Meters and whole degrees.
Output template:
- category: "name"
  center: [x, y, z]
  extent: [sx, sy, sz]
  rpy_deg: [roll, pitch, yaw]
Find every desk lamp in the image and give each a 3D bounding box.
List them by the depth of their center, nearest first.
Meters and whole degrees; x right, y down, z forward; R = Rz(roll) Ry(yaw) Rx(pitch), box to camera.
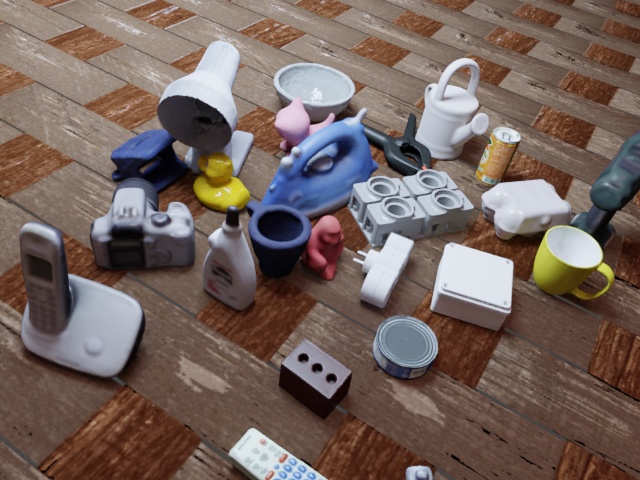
- category: "desk lamp"
  center: [-0.182, -0.208, 0.960]
  extent: [0.118, 0.213, 0.203]
  rpy_deg: [12, 44, 1]

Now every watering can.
- category: "watering can"
  center: [0.263, -0.258, 1.119]
  extent: [0.172, 0.194, 0.101]
  rpy_deg: [37, 50, 25]

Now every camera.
- category: "camera"
  center: [-0.259, -0.037, 0.850]
  extent: [0.143, 0.101, 0.136]
  rpy_deg: [-1, 45, -13]

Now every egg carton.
- category: "egg carton"
  center: [0.367, -0.053, 1.020]
  extent: [0.150, 0.069, 0.107]
  rpy_deg: [-7, 47, -19]

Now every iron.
- category: "iron"
  center: [-0.007, -0.128, 0.967]
  extent: [0.118, 0.141, 0.259]
  rpy_deg: [37, 49, 24]

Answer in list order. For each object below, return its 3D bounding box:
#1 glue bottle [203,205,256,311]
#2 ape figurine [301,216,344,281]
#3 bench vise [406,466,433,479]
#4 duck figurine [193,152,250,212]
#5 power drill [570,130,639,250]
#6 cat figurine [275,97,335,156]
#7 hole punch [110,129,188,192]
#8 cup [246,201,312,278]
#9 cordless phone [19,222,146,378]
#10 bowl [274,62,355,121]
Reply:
- category: "glue bottle"
  center: [-0.121, 0.019, 0.770]
  extent: [0.078, 0.173, 0.037]
  rpy_deg: [25, 46, 15]
- category: "ape figurine"
  center: [0.008, 0.003, 0.872]
  extent: [0.078, 0.092, 0.076]
  rpy_deg: [-27, 55, -33]
- category: "bench vise"
  center: [0.100, 0.295, 0.499]
  extent: [0.122, 0.220, 0.207]
  rpy_deg: [-10, 48, -21]
- category: "duck figurine"
  center: [-0.162, -0.102, 0.949]
  extent: [0.104, 0.086, 0.078]
  rpy_deg: [29, 46, 18]
- category: "power drill"
  center: [0.510, -0.087, 0.984]
  extent: [0.075, 0.208, 0.230]
  rpy_deg: [35, 48, 23]
- category: "cat figurine"
  center: [-0.031, -0.208, 1.061]
  extent: [0.128, 0.118, 0.067]
  rpy_deg: [-9, 47, -20]
- category: "hole punch"
  center: [-0.290, -0.147, 0.965]
  extent: [0.101, 0.091, 0.109]
  rpy_deg: [25, 45, 14]
- category: "cup"
  center: [-0.072, 0.003, 0.854]
  extent: [0.092, 0.095, 0.117]
  rpy_deg: [-31, 57, -35]
- category: "cordless phone"
  center: [-0.285, 0.069, 0.675]
  extent: [0.147, 0.185, 0.094]
  rpy_deg: [16, 44, 5]
- category: "bowl"
  center: [-0.015, -0.295, 1.185]
  extent: [0.167, 0.075, 0.167]
  rpy_deg: [6, 44, -6]
